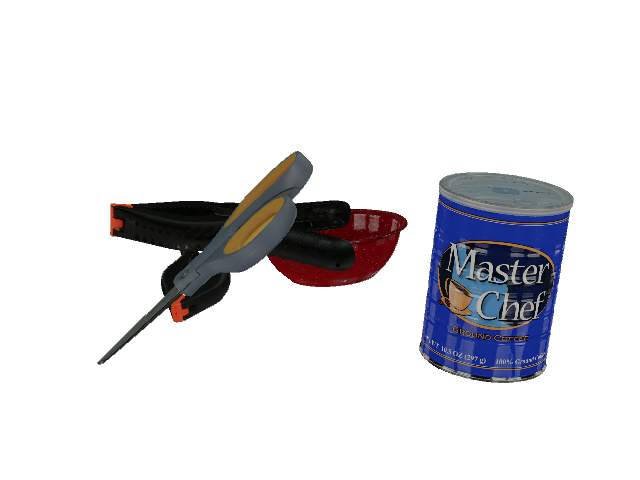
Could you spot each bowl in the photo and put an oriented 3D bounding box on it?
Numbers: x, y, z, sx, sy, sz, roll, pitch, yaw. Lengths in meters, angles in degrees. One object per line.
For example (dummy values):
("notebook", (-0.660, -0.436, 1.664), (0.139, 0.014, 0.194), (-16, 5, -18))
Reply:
("bowl", (0.011, 0.010, 1.104), (0.162, 0.055, 0.162), (-4, 13, 1))

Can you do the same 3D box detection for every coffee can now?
("coffee can", (0.136, 0.026, 0.838), (0.103, 0.140, 0.103), (5, 17, -2))

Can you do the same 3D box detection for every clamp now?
("clamp", (-0.068, -0.009, 0.877), (0.210, 0.036, 0.164), (2, 13, -7))
("clamp", (-0.125, 0.030, 1.240), (0.120, 0.039, 0.171), (-2, 40, 11))

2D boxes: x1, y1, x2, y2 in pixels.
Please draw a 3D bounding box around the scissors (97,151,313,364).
("scissors", (-0.075, 0.026, 0.663), (0.016, 0.202, 0.096), (40, 9, -18))
